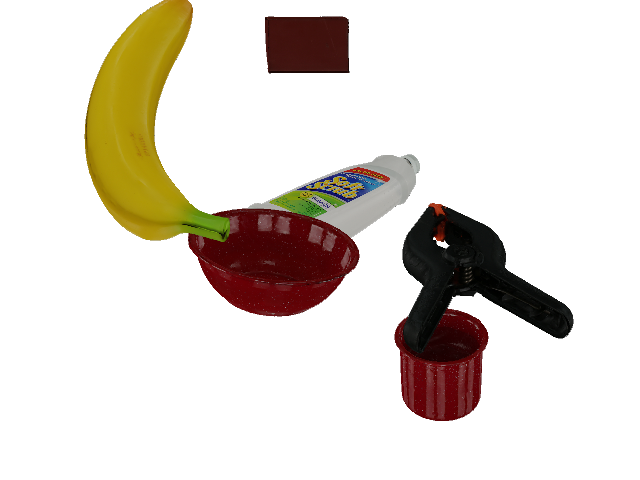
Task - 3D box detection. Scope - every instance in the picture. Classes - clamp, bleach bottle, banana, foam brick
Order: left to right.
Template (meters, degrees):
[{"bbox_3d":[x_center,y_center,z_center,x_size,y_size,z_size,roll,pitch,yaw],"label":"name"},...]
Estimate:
[{"bbox_3d":[-0.096,-0.066,0.591,0.069,0.198,0.037,-4,-39,-12],"label":"banana"},{"bbox_3d":[-0.013,-0.186,1.012,0.078,0.051,0.053,-1,14,-4],"label":"foam brick"},{"bbox_3d":[0.029,-0.052,1.341,0.103,0.068,0.250,27,43,35],"label":"bleach bottle"},{"bbox_3d":[0.117,0.026,0.800,0.120,0.039,0.171,4,35,-3],"label":"clamp"}]

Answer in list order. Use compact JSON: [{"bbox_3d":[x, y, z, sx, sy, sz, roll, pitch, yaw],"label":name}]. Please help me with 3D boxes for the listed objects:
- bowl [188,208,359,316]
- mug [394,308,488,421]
[{"bbox_3d":[-0.046,0.026,1.005,0.162,0.055,0.162,6,24,-3],"label":"bowl"},{"bbox_3d":[0.130,0.123,1.091,0.093,0.081,0.117,20,39,32],"label":"mug"}]
